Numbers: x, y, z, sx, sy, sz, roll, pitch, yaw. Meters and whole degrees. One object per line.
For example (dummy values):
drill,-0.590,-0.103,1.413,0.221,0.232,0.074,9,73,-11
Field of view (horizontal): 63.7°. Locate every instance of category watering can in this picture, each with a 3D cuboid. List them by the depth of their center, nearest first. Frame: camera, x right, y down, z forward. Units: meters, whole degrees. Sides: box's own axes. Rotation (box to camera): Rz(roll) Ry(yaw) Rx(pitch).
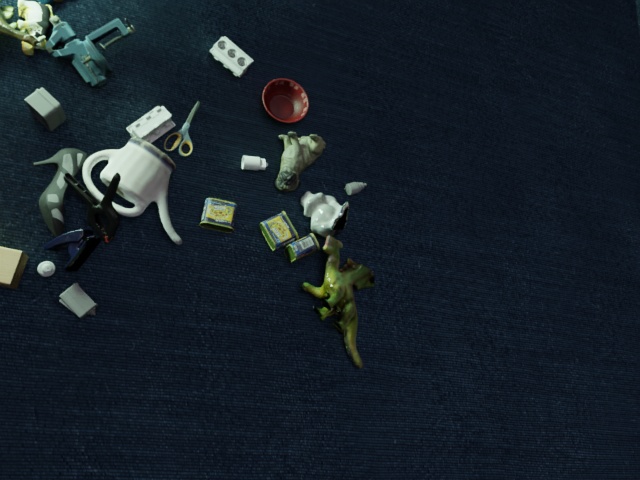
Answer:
watering can,-0.497,-0.154,1.482,0.346,0.103,0.227,35,70,-9

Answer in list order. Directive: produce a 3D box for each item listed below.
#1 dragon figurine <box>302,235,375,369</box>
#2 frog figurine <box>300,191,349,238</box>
dragon figurine,0.096,0.174,1.624,0.246,0.121,0.406,-38,107,-31
frog figurine,0.005,-0.084,1.668,0.160,0.121,0.139,20,77,23
